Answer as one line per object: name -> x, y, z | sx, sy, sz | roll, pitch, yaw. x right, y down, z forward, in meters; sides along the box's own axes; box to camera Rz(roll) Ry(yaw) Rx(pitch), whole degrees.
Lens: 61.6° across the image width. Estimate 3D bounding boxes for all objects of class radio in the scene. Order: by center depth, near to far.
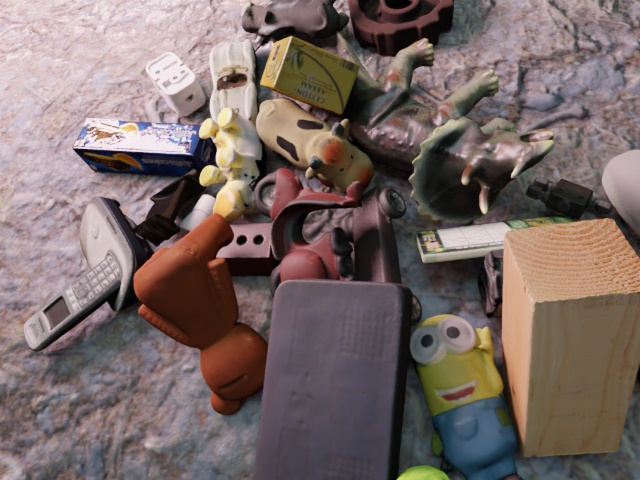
radio -> 0.014, 0.151, 0.526 | 0.131, 0.073, 0.229 | 5, 85, 16

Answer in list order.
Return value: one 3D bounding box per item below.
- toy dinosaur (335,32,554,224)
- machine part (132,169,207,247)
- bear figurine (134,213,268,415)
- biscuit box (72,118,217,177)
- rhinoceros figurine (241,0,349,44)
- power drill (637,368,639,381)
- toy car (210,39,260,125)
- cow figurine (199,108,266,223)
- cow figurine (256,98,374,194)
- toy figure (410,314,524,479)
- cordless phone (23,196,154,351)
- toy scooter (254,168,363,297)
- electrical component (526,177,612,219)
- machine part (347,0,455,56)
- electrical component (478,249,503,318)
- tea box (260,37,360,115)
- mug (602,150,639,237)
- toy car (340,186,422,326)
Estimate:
toy dinosaur -> 0.114, -0.154, 0.709 | 0.405, 0.131, 0.192 | 33, 67, 34
machine part -> -0.200, -0.048, 0.721 | 0.084, 0.039, 0.139 | -19, 32, 19
bear figurine -> -0.115, 0.087, 0.614 | 0.120, 0.195, 0.132 | -35, 13, 17
biscuit box -> -0.259, -0.136, 0.800 | 0.203, 0.062, 0.059 | 5, 63, 14
rhinoceros figurine -> -0.044, -0.358, 0.871 | 0.191, 0.073, 0.112 | 17, 62, 35
power drill -> 0.437, 0.135, 0.495 | 0.232, 0.086, 0.207 | -15, 62, 4
toy car -> -0.134, -0.244, 0.842 | 0.074, 0.056, 0.202 | -11, 59, 5
cow figurine -> -0.109, -0.091, 0.737 | 0.068, 0.098, 0.167 | -25, 59, 33
cow figurine -> -0.008, -0.125, 0.701 | 0.195, 0.127, 0.085 | 38, 94, 28
toy figure -> 0.141, 0.162, 0.539 | 0.082, 0.089, 0.180 | -12, 66, -14
cordless phone -> -0.308, 0.047, 0.694 | 0.184, 0.088, 0.147 | -37, 60, -6
toy scooter -> -0.001, -0.002, 0.617 | 0.135, 0.075, 0.183 | -15, 86, 29
electrical component -> 0.300, -0.049, 0.646 | 0.094, 0.021, 0.063 | 27, 36, 22
machine part -> 0.130, -0.374, 0.867 | 0.179, 0.056, 0.179 | -5, 60, 9
electrical component -> 0.240, 0.042, 0.565 | 0.134, 0.114, 0.058 | -7, 72, 7
tea box -> -0.020, -0.222, 0.731 | 0.098, 0.170, 0.068 | 18, 103, -15
mug -> 0.391, -0.060, 0.619 | 0.110, 0.080, 0.107 | -26, 49, 0
toy car -> 0.070, 0.029, 0.631 | 0.053, 0.089, 0.202 | 19, 52, -30
